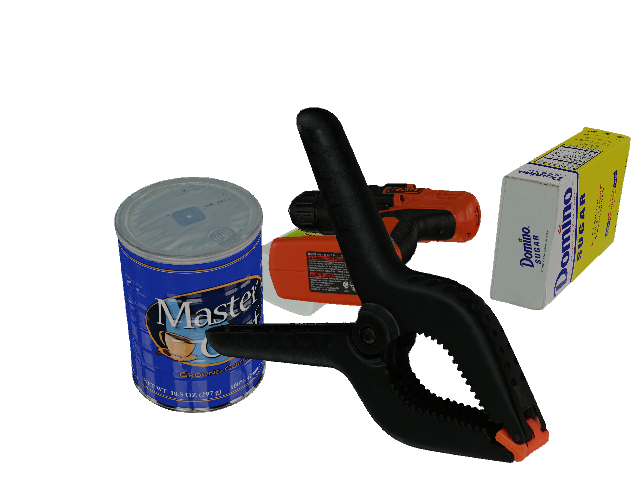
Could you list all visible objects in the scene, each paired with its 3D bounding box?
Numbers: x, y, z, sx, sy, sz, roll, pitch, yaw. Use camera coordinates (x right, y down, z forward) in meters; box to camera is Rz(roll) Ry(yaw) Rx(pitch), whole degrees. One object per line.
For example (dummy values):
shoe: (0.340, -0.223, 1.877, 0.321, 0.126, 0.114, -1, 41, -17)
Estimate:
coffee can: (-0.092, 0.039, 0.778, 0.103, 0.140, 0.103, 0, 34, 0)
bleach bottle: (0.032, -0.003, 1.257, 0.103, 0.068, 0.250, 23, 39, 32)
sugar box: (0.180, -0.020, 0.787, 0.048, 0.093, 0.176, 13, 23, 25)
power drill: (0.028, -0.005, 0.921, 0.185, 0.057, 0.187, 1, 20, 25)
clamp: (0.034, 0.036, 0.568, 0.210, 0.165, 0.036, 31, 27, 28)
